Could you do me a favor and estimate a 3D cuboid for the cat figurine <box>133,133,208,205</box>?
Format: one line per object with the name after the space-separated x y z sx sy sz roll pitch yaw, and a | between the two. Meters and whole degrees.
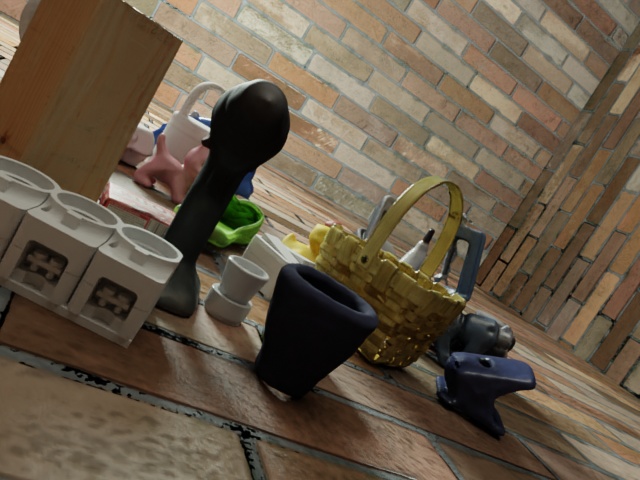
-0.209 -0.118 0.906 0.128 0.117 0.067 29 8 -16 | cat figurine

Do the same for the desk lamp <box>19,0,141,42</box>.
-0.292 -0.192 0.683 0.118 0.213 0.202 23 11 -47 | desk lamp

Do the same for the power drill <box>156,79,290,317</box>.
-0.095 -0.043 0.514 0.076 0.208 0.229 29 7 -14 | power drill

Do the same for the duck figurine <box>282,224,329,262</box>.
-0.011 0.013 0.963 0.104 0.086 0.078 33 7 11 | duck figurine

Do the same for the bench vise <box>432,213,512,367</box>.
0.218 0.081 0.910 0.207 0.219 0.121 30 7 -7 | bench vise

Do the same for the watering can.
-0.219 -0.187 1.026 0.172 0.194 0.101 34 8 18 | watering can

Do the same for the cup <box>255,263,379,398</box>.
-0.015 0.076 0.489 0.092 0.095 0.117 29 8 -16 | cup

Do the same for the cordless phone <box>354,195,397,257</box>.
0.157 -0.007 1.383 0.148 0.185 0.093 24 10 -44 | cordless phone

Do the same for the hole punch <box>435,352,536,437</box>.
0.208 0.178 0.728 0.101 0.091 0.109 32 7 6 | hole punch

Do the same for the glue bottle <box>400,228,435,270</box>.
0.156 0.054 1.019 0.037 0.173 0.078 36 8 32 | glue bottle

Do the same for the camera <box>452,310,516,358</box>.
0.254 0.162 0.985 0.136 0.101 0.143 33 7 10 | camera

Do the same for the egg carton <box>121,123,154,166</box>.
-0.346 -0.177 0.937 0.107 0.069 0.151 34 8 23 | egg carton

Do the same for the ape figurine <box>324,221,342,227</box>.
0.010 0.004 1.082 0.076 0.092 0.078 33 7 13 | ape figurine

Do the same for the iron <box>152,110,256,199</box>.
-0.236 -0.191 1.192 0.258 0.141 0.118 30 7 -9 | iron
